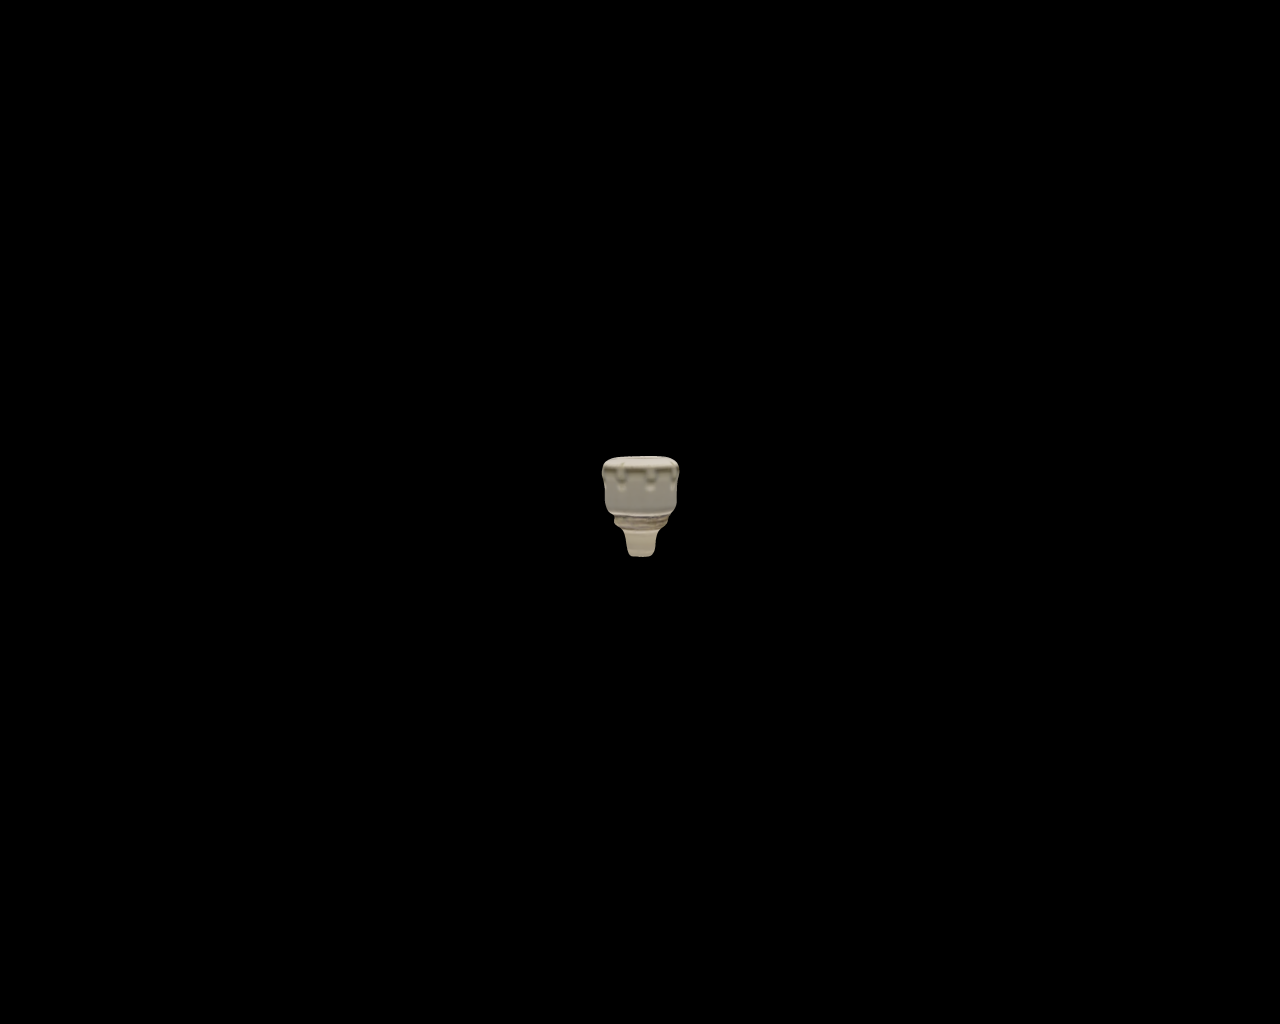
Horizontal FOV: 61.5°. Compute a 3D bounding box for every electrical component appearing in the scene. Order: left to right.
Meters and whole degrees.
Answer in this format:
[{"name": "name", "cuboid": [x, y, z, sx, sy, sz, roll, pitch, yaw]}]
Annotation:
[{"name": "electrical component", "cuboid": [0.001, -0.003, 0.650, 0.048, 0.062, 0.048, 0, 7, 0]}]
